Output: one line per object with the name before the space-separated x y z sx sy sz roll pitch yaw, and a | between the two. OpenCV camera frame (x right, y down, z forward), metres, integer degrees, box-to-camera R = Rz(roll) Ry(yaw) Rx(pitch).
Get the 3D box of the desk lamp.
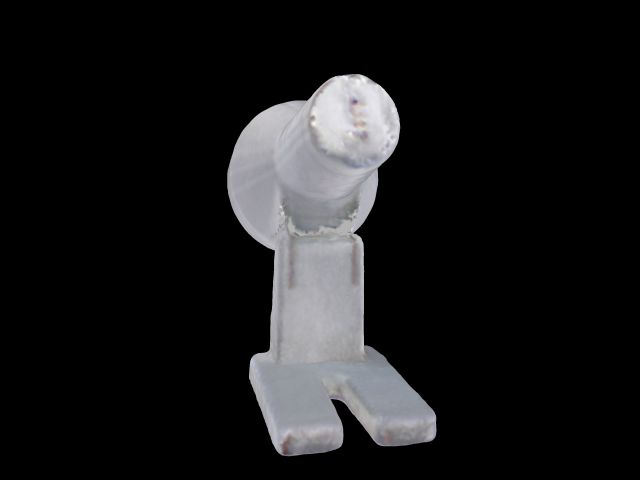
desk lamp | 0.004 0.001 0.400 0.118 0.213 0.203 -3 10 -15
